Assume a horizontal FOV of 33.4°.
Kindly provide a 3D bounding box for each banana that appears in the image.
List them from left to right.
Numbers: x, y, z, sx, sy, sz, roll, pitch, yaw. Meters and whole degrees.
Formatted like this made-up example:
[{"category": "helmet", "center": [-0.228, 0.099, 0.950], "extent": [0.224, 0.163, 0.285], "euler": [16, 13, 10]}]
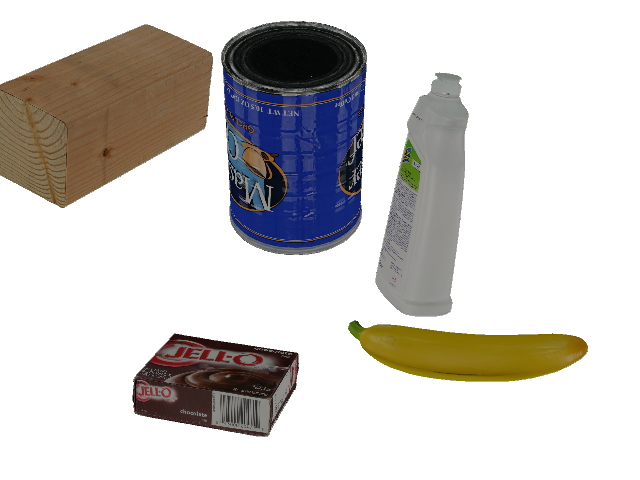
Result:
[{"category": "banana", "center": [0.117, 0.086, 0.860], "extent": [0.198, 0.037, 0.069], "euler": [6, 28, 7]}]

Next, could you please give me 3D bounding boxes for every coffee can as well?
[{"category": "coffee can", "center": [-0.019, -0.075, 0.785], "extent": [0.103, 0.140, 0.103], "euler": [0, 38, 0]}]

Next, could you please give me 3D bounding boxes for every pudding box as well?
[{"category": "pudding box", "center": [-0.082, 0.114, 0.857], "extent": [0.113, 0.039, 0.090], "euler": [10, 20, 10]}]

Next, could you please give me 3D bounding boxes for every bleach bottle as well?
[{"category": "bleach bottle", "center": [0.118, -0.052, 1.144], "extent": [0.068, 0.251, 0.103], "euler": [0, 23, -22]}]

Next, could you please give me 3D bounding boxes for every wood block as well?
[{"category": "wood block", "center": [-0.202, -0.124, 1.014], "extent": [0.090, 0.091, 0.205], "euler": [27, 38, 21]}]
